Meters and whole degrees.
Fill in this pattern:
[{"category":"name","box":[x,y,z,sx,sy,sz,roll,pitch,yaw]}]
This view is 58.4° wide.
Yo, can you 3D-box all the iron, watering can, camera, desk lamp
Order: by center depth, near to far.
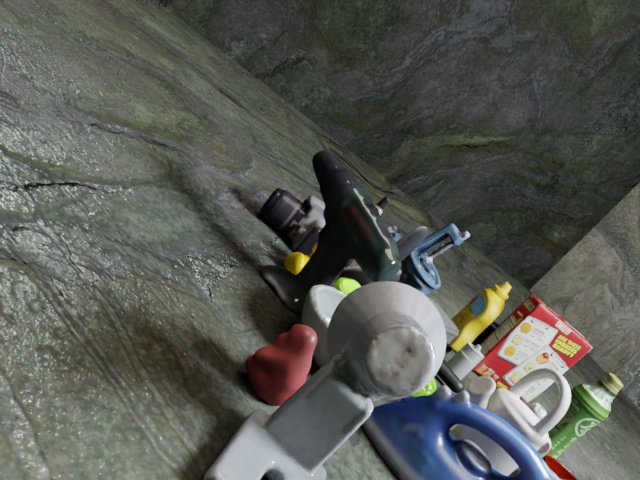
[{"category":"desk lamp","box":[0.027,0.142,0.529,0.118,0.213,0.203,42,15,3]},{"category":"iron","box":[0.183,0.264,0.705,0.258,0.141,0.119,43,15,8]},{"category":"watering can","box":[0.282,0.265,0.842,0.174,0.194,0.100,28,20,-40]},{"category":"camera","box":[-0.039,-0.050,1.124,0.137,0.100,0.143,38,15,-11]}]

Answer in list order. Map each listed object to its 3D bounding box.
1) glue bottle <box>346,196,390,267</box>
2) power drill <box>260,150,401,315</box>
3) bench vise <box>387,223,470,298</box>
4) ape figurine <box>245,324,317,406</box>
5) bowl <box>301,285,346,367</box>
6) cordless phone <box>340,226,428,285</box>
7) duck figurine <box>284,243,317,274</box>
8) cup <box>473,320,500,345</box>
[{"category":"glue bottle","box":[0.089,-0.028,1.234,0.037,0.173,0.078,21,24,-51]},{"category":"power drill","box":[0.008,0.003,0.882,0.229,0.208,0.076,48,17,25]},{"category":"bench vise","box":[0.231,0.024,1.345,0.207,0.219,0.122,46,16,18]},{"category":"ape figurine","box":[-0.037,0.131,0.637,0.078,0.092,0.076,30,19,-36]},{"category":"bowl","box":[0.031,0.144,0.798,0.168,0.074,0.167,38,15,-12]},{"category":"cordless phone","box":[0.131,0.035,1.139,0.094,0.185,0.148,45,15,15]},{"category":"duck figurine","box":[-0.006,0.033,0.999,0.077,0.086,0.105,50,18,31]},{"category":"cup","box":[0.410,0.247,1.395,0.118,0.095,0.092,42,15,3]}]
